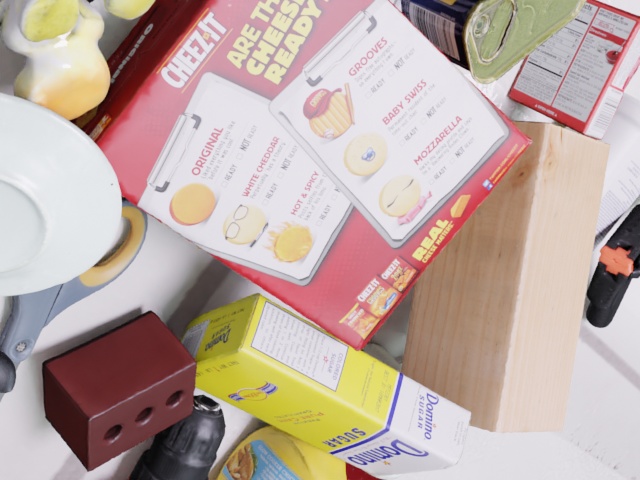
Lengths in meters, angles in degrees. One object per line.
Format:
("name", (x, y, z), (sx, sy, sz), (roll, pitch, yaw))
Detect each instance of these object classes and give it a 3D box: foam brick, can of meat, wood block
("foam brick", (-0.119, 0.089, 0.636), (0.078, 0.051, 0.053), (-27, 144, -34))
("can of meat", (0.098, -0.153, 0.652), (0.102, 0.084, 0.057), (-39, 138, -16))
("wood block", (0.129, 0.025, 0.752), (0.090, 0.090, 0.206), (9, 90, -46))

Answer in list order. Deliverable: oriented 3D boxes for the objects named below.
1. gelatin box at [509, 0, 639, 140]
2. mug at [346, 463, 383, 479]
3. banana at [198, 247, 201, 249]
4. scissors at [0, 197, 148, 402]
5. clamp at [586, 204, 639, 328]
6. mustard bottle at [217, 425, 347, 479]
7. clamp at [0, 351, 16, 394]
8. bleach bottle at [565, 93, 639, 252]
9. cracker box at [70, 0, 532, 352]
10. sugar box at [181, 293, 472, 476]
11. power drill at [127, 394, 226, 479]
("gelatin box", (0.187, -0.126, 0.763), (0.030, 0.073, 0.089), (9, 110, -47))
("mug", (0.022, 0.219, 0.852), (0.117, 0.093, 0.081), (-54, 145, -49))
("banana", (0.005, -0.015, 0.698), (0.197, 0.037, 0.070), (8, 110, -46))
("scissors", (-0.155, 0.049, 0.612), (0.096, 0.016, 0.202), (-8, 126, -43))
("clamp", (0.270, 0.004, 0.918), (0.164, 0.036, 0.209), (-62, 162, 5))
("mustard bottle", (-0.037, 0.191, 0.760), (0.191, 0.096, 0.058), (-52, 139, -1))
("clamp", (-0.240, 0.058, 0.520), (0.120, 0.039, 0.171), (-44, 132, -13))
("bleach bottle", (0.180, 0.002, 0.854), (0.251, 0.068, 0.102), (-55, 147, 5))
("cracker box", (-0.008, -0.059, 0.589), (0.213, 0.072, 0.164), (36, 96, -35))
("sugar box", (0.001, 0.099, 0.683), (0.176, 0.094, 0.048), (33, 59, -23))
("power drill", (-0.155, 0.179, 0.668), (0.187, 0.057, 0.184), (7, 113, -47))
